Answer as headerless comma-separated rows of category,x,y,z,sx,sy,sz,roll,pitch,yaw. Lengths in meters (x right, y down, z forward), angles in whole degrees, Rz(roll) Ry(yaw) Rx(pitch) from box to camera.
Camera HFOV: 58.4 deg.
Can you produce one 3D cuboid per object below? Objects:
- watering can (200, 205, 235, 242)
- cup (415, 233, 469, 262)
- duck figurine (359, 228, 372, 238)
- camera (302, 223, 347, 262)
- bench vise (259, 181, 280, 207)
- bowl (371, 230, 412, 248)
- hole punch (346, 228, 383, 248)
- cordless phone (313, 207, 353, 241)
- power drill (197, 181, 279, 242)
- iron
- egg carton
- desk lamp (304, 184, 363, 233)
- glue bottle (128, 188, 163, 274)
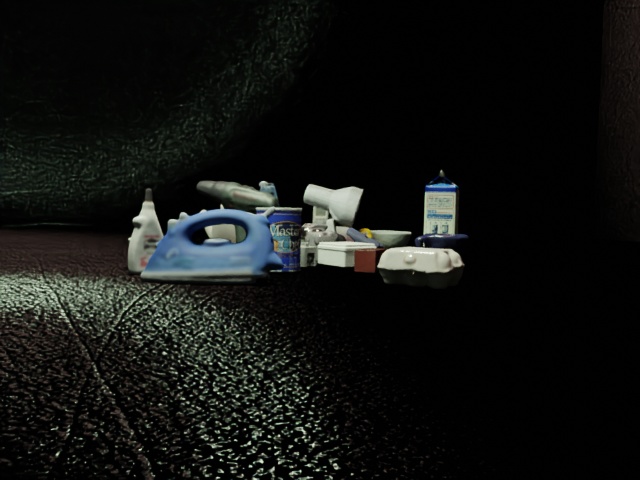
watering can,-0.271,-0.052,1.659,0.173,0.194,0.101,1,3,-5
cup,0.242,0.035,1.155,0.118,0.095,0.091,0,3,-26
duck figurine,0.138,0.008,1.723,0.077,0.086,0.105,4,4,39
camera,0.014,0.006,1.566,0.137,0.101,0.142,-1,4,-35
bench vise,-0.151,-0.068,1.771,0.121,0.220,0.208,2,3,14
bowl,0.209,0.009,1.839,0.167,0.075,0.167,1,3,0
hole punch,0.121,0.013,1.561,0.101,0.091,0.109,2,3,10
cordless phone,0.040,-0.050,1.834,0.147,0.185,0.094,2,3,5
power drill,-0.221,-0.051,1.507,0.229,0.208,0.076,2,3,13
iron,-0.198,0.006,1.061,0.258,0.141,0.118,1,3,-10
egg carton,0.188,0.051,1.073,0.149,0.069,0.107,3,4,34
desk lamp,0.027,-0.058,1.709,0.203,0.213,0.118,2,3,6
glue bottle,-0.351,-0.018,1.168,0.037,0.173,0.078,4,4,40
